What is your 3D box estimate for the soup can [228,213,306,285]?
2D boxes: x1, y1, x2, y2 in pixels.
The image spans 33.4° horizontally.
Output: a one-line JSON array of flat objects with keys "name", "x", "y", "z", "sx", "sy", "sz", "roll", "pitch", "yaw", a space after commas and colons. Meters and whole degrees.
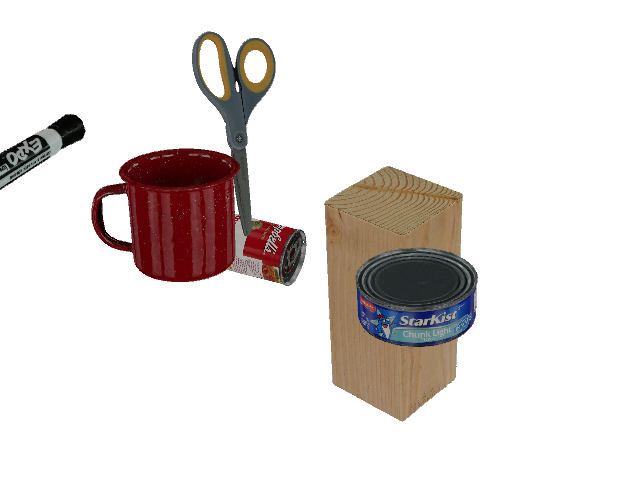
[{"name": "soup can", "x": -0.076, "y": 0.009, "z": 1.261, "sx": 0.102, "sy": 0.068, "sz": 0.068, "roll": 14, "pitch": 5, "yaw": 20}]

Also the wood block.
[{"name": "wood block", "x": 0.068, "y": 0.050, "z": 0.986, "sx": 0.091, "sy": 0.206, "sz": 0.090, "roll": 24, "pitch": 41, "yaw": 36}]

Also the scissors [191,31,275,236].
[{"name": "scissors", "x": -0.069, "y": -0.115, "z": 1.066, "sx": 0.096, "sy": 0.202, "sz": 0.016, "roll": -25, "pitch": 12, "yaw": -26}]

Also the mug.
[{"name": "mug", "x": -0.120, "y": -0.018, "z": 0.837, "sx": 0.117, "sy": 0.081, "sz": 0.093, "roll": -3, "pitch": 24, "yaw": -7}]

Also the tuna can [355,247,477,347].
[{"name": "tuna can", "x": 0.068, "y": 0.040, "z": 0.756, "sx": 0.086, "sy": 0.034, "sz": 0.086, "roll": -3, "pitch": 28, "yaw": 1}]

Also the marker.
[{"name": "marker", "x": -0.182, "y": -0.050, "z": 0.649, "sx": 0.020, "sy": 0.020, "sz": 0.121, "roll": 0, "pitch": 26, "yaw": 27}]
